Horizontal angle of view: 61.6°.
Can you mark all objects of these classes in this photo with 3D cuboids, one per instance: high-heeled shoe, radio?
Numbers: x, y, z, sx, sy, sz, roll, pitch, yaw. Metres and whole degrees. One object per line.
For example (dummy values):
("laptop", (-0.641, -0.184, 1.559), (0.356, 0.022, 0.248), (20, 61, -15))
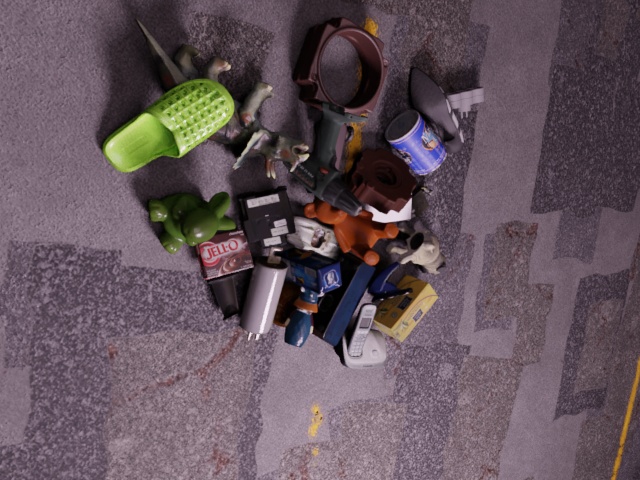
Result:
("high-heeled shoe", (0.320, -0.349, 1.448), (0.145, 0.086, 0.248), (-31, 101, -61))
("radio", (0.048, 0.145, 1.348), (0.229, 0.073, 0.131), (-63, 155, -5))

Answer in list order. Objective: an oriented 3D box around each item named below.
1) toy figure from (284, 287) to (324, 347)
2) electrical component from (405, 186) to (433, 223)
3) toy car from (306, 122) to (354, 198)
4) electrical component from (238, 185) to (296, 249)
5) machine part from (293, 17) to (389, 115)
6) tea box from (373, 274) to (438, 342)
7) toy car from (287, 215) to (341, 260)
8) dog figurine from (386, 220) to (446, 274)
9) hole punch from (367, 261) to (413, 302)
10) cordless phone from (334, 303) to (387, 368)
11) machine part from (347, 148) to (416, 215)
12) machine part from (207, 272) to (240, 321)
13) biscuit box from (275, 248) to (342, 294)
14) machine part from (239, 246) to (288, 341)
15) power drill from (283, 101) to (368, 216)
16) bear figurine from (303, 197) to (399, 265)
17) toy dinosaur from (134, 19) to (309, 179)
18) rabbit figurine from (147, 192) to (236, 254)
("toy figure", (-0.041, 0.173, 1.263), (0.064, 0.058, 0.154), (23, 84, -39))
("electrical component", (0.267, -0.103, 1.474), (0.102, 0.045, 0.078), (-37, 117, -20))
("toy car", (0.020, -0.193, 1.292), (0.089, 0.053, 0.202), (2, 108, -29))
("electrical component", (-0.117, -0.048, 1.216), (0.115, 0.058, 0.134), (-10, 109, 1))
("machine part", (0.053, -0.392, 1.248), (0.201, 0.087, 0.201), (19, 90, -33))
("tea box", (0.234, 0.187, 1.492), (0.169, 0.098, 0.068), (-48, 122, -16))
("toy car", (-0.003, -0.004, 1.322), (0.201, 0.056, 0.073), (20, 90, -33))
("dog figurine", (0.302, 0.039, 1.461), (0.190, 0.172, 0.121), (29, 96, -26))
("hole punch", (0.178, 0.114, 1.422), (0.116, 0.142, 0.092), (-19, 86, 6))
("cordless phone", (0.128, 0.245, 1.420), (0.146, 0.089, 0.184), (6, 112, -33))
("machine part", (0.155, -0.149, 1.329), (0.179, 0.056, 0.179), (14, 53, -19))
("machine part", (-0.216, 0.113, 1.224), (0.084, 0.039, 0.138), (-13, 97, -34))
("biscuit box", (-0.029, 0.067, 1.235), (0.063, 0.203, 0.059), (-17, 108, -29))
("machine part", (-0.132, 0.127, 1.244), (0.079, 0.079, 0.243), (5, 111, -33))
("power drill", (0.033, -0.188, 1.189), (0.086, 0.232, 0.207), (-17, 133, -53))
("bear figurine", (0.069, -0.047, 1.267), (0.195, 0.132, 0.120), (44, 79, -30))
("toy dinosaur", (-0.214, -0.265, 1.099), (0.404, 0.131, 0.192), (22, 95, -25))
("rabbit figurine", (-0.251, -0.032, 1.092), (0.159, 0.170, 0.121), (-18, 111, -27))
